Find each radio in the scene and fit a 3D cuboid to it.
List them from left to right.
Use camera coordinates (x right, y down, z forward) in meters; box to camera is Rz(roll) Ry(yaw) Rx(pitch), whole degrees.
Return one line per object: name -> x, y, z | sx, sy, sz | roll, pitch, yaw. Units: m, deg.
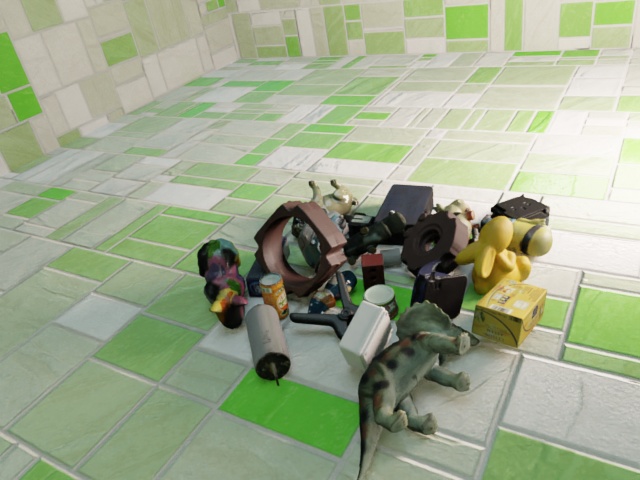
radio -> 0.241, -0.074, 1.522 | 0.131, 0.073, 0.230 | 4, 36, 21

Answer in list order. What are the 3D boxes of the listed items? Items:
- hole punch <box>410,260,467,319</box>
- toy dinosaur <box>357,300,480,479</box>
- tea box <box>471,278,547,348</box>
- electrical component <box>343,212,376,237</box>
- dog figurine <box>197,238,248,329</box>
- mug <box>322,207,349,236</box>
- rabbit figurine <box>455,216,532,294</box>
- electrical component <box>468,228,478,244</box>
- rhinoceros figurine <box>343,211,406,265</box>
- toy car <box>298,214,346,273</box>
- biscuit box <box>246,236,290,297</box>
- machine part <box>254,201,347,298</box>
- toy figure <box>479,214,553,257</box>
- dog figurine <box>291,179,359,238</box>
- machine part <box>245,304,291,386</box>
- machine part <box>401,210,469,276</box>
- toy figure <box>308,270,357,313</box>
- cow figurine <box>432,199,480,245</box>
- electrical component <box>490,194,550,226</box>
hole punch -> 0.242, 0.111, 1.169 | 0.116, 0.142, 0.092 | -6, 28, -29
toy dinosaur -> 0.149, 0.253, 0.993 | 0.405, 0.131, 0.192 | -35, 24, -25
tea box -> 0.387, 0.143, 1.091 | 0.098, 0.068, 0.169 | 17, 24, 35
electrical component -> 0.105, -0.042, 1.531 | 0.119, 0.047, 0.075 | 2, 34, 21
dog figurine -> -0.230, 0.105, 1.289 | 0.108, 0.191, 0.219 | -11, 16, -12
mug -> 0.010, -0.031, 1.493 | 0.107, 0.109, 0.081 | -37, 15, -23
rabbit figurine -> 0.386, 0.029, 1.216 | 0.162, 0.173, 0.122 | -20, 37, -23
electrical component -> 0.398, 0.018, 1.331 | 0.063, 0.094, 0.021 | 3, -12, -32
rhinoceros figurine -> 0.137, -0.006, 1.392 | 0.190, 0.073, 0.112 | -33, -4, 28
toy car -> -0.003, -0.004, 1.400 | 0.103, 0.109, 0.161 | 26, 65, 3
biscuit box -> -0.136, 0.067, 1.420 | 0.063, 0.059, 0.203 | -1, 32, 15
machine part -> -0.048, 0.020, 1.303 | 0.201, 0.201, 0.087 | 50, 31, 13
toy figure -> 0.485, -0.010, 1.336 | 0.180, 0.082, 0.089 | 18, 53, 32
dog figurine -> 0.015, -0.072, 1.582 | 0.173, 0.121, 0.190 | -2, 47, 20
machine part -> -0.114, 0.216, 1.157 | 0.079, 0.079, 0.243 | -15, 31, -6
machine part -> 0.275, 0.010, 1.304 | 0.179, 0.056, 0.179 | -33, 39, 31
toy figure -> 0.024, 0.129, 1.279 | 0.154, 0.058, 0.064 | -36, 2, -32
cow figurine -> 0.347, -0.035, 1.409 | 0.127, 0.085, 0.195 | -4, 39, 34
electrical component -> 0.538, -0.062, 1.424 | 0.115, 0.058, 0.134 | -22, 33, -15
